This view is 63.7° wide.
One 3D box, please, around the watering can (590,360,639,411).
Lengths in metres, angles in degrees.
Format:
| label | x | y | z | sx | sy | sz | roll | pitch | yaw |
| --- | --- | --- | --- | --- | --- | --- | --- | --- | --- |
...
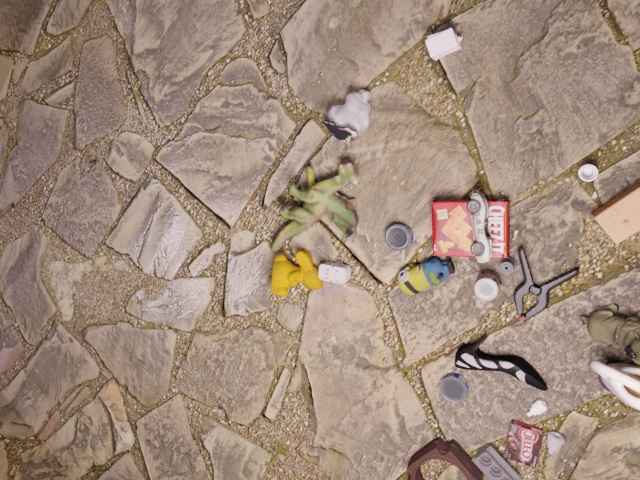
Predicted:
| label | x | y | z | sx | sy | sz | roll | pitch | yaw |
| --- | --- | --- | --- | --- | --- | --- | --- | --- | --- |
| watering can | 0.844 | 0.393 | 1.286 | 0.350 | 0.223 | 0.104 | 27 | 91 | 18 |

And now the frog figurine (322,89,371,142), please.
| label | x | y | z | sx | sy | sz | roll | pitch | yaw |
| --- | --- | --- | --- | --- | --- | --- | --- | --- | --- |
| frog figurine | 0.094 | -0.388 | 1.589 | 0.138 | 0.120 | 0.162 | 17 | 68 | 29 |

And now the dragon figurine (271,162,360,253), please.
| label | x | y | z | sx | sy | sz | roll | pitch | yaw |
| --- | --- | --- | --- | --- | --- | --- | --- | --- | --- |
| dragon figurine | 0.005 | -0.084 | 1.661 | 0.243 | 0.124 | 0.403 | 27 | 116 | 9 |
